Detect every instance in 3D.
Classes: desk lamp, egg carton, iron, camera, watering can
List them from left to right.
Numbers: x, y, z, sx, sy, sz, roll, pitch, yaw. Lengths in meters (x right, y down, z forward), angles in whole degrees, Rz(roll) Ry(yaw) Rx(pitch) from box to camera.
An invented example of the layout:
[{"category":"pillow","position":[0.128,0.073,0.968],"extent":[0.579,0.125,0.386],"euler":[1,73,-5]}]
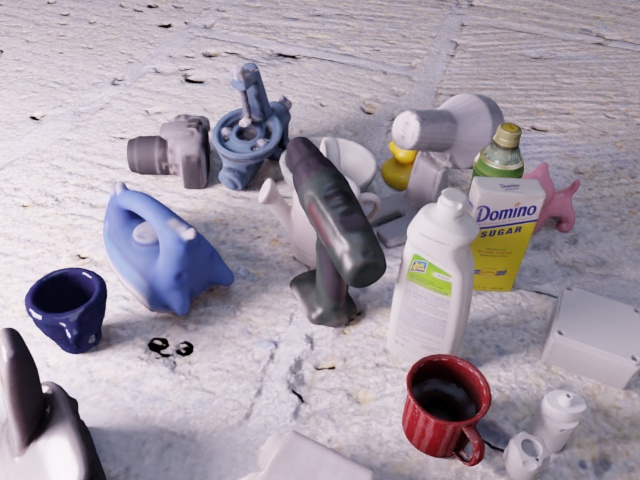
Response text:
[{"category":"iron","position":[-0.241,-0.011,0.803],"extent":[0.257,0.141,0.119],"euler":[32,48,28]},{"category":"camera","position":[-0.265,-0.167,1.013],"extent":[0.137,0.101,0.143],"euler":[-1,41,-6]},{"category":"egg carton","position":[-0.007,0.259,0.565],"extent":[0.150,0.069,0.107],"euler":[21,43,18]},{"category":"watering can","position":[0.001,-0.058,0.839],"extent":[0.173,0.194,0.100],"euler":[-15,44,-21]},{"category":"desk lamp","position":[0.177,-0.120,0.912],"extent":[0.204,0.214,0.117],"euler":[-21,47,-27]}]

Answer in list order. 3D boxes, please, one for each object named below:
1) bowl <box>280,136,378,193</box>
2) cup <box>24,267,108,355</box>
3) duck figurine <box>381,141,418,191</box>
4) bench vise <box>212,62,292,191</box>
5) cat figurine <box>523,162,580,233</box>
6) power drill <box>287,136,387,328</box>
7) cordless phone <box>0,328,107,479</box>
[{"category":"bowl","position":[0.013,-0.106,0.988],"extent":[0.167,0.075,0.167],"euler":[3,41,-2]},{"category":"cup","position":[-0.298,0.104,0.700],"extent":[0.092,0.095,0.117],"euler":[-17,45,-22]},{"category":"duck figurine","position":[0.160,-0.141,1.033],"extent":[0.078,0.086,0.104],"euler":[-27,49,-31]},{"category":"bench vise","position":[-0.119,-0.221,0.997],"extent":[0.121,0.220,0.207],"euler":[7,41,4]},{"category":"cat figurine","position":[0.371,-0.073,0.949],"extent":[0.128,0.118,0.067],"euler":[-6,42,-12]},{"category":"power drill","position":[0.007,0.003,0.758],"extent":[0.076,0.208,0.229],"euler":[-15,44,-21]},{"category":"cordless phone","position":[-0.271,0.183,0.541],"extent":[0.094,0.185,0.147],"euler":[-24,48,-29]}]
